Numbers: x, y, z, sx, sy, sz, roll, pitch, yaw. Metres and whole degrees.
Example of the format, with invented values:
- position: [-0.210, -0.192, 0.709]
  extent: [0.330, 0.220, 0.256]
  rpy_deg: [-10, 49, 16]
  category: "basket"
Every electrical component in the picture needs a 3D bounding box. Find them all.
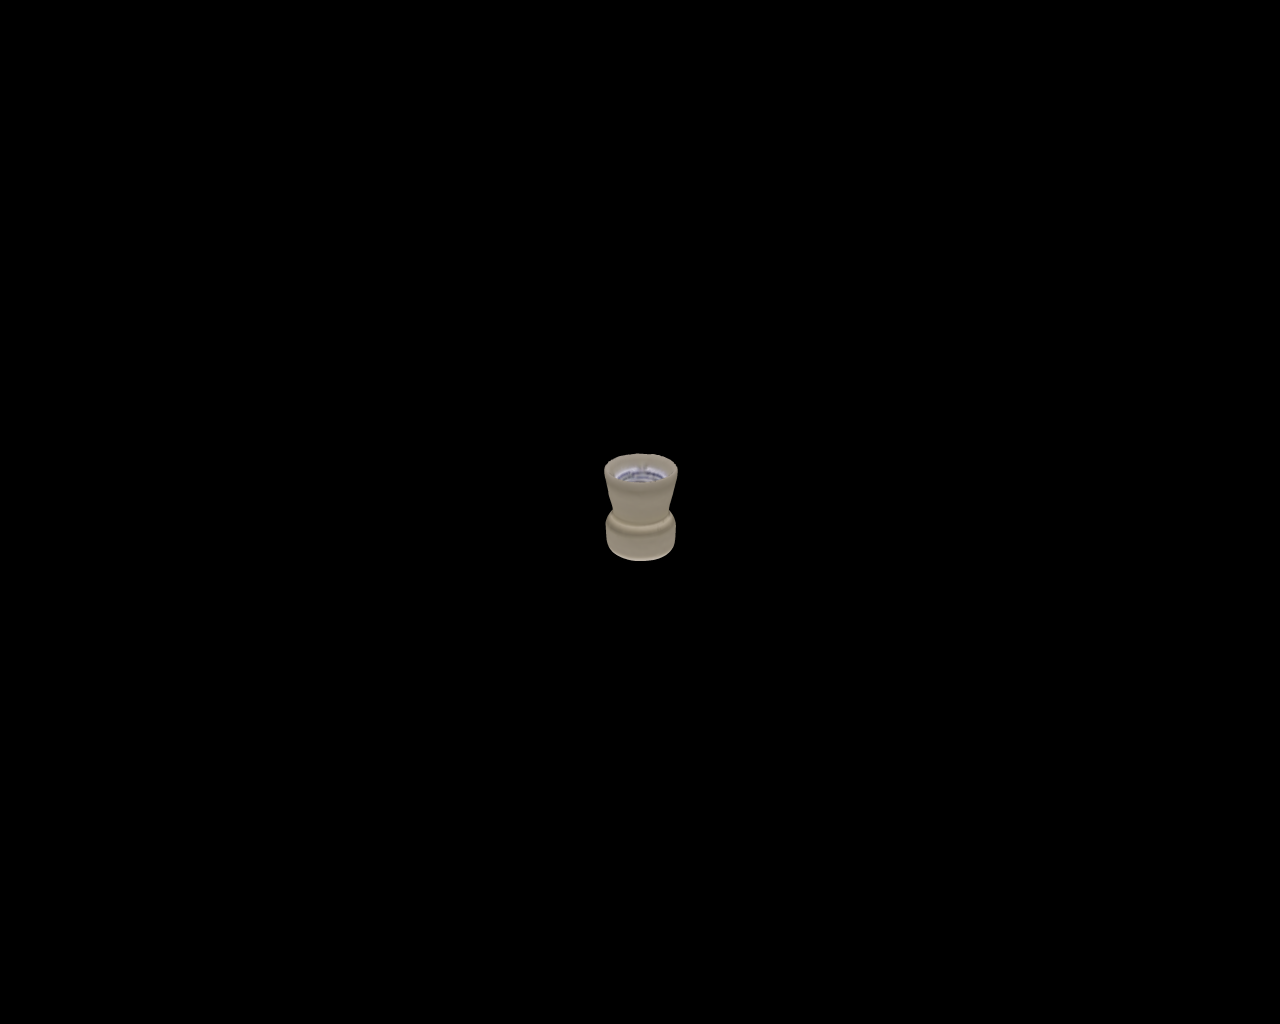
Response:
- position: [0.001, -0.003, 0.650]
  extent: [0.045, 0.055, 0.045]
  rpy_deg: [0, 27, 0]
  category: "electrical component"
